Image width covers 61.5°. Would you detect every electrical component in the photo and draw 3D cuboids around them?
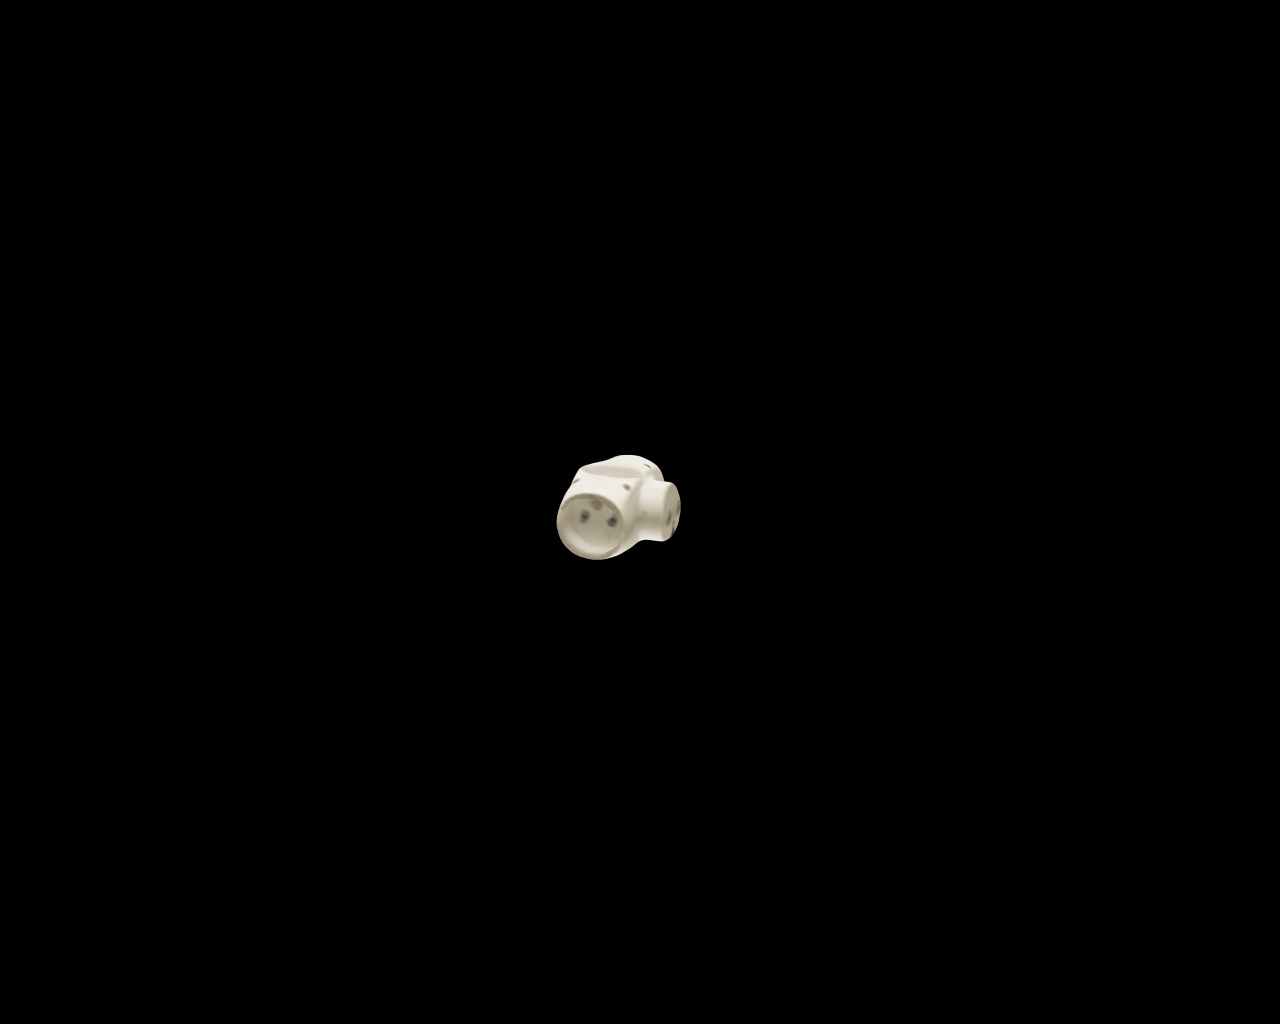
[{"bbox_3d":[0.001,-0.003,0.650,0.079,0.043,0.077,7,22,18],"label":"electrical component"}]
